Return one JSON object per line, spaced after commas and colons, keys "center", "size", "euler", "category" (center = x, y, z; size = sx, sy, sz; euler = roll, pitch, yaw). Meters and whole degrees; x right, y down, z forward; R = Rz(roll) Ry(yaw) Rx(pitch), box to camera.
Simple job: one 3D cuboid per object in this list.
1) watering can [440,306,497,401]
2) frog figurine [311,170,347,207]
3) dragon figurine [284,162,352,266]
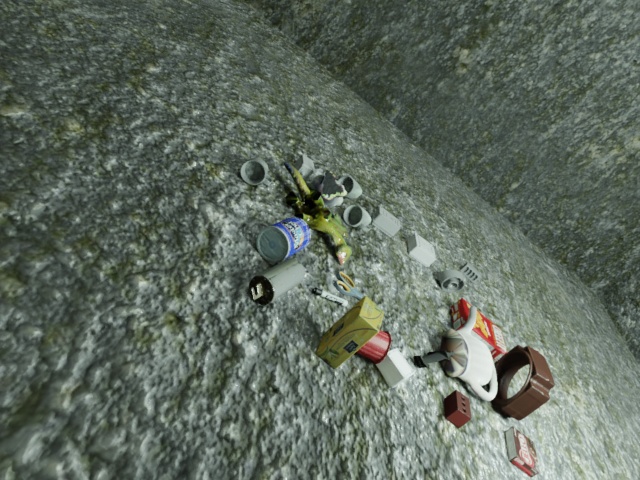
{"center": [0.484, 0.349, 1.693], "size": [0.222, 0.102, 0.356], "euler": [25, 43, -31], "category": "watering can"}
{"center": [0.028, -0.183, 1.935], "size": [0.137, 0.123, 0.158], "euler": [32, -9, -3], "category": "frog figurine"}
{"center": [0.005, -0.089, 1.772], "size": [0.239, 0.121, 0.419], "euler": [39, 22, -48], "category": "dragon figurine"}
